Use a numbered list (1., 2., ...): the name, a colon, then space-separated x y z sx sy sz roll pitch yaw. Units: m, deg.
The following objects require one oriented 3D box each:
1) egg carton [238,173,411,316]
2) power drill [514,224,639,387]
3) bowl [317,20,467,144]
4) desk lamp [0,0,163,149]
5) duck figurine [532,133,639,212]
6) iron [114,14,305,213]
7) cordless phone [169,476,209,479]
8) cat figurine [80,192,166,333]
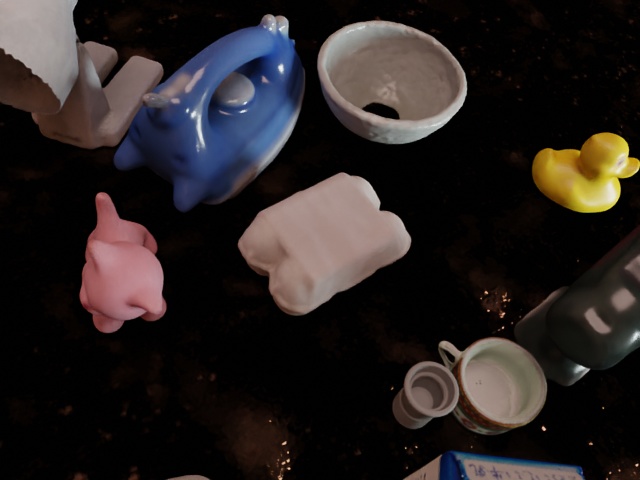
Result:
1. egg carton: 0.005 0.002 0.541 0.150 0.069 0.107 -29 67 -24
2. power drill: 0.257 0.038 0.478 0.230 0.208 0.075 -32 68 -25
3. bowl: 0.075 -0.166 0.652 0.167 0.075 0.167 4 58 -7
4. desk lamp: -0.245 -0.182 0.526 0.118 0.213 0.203 18 58 2
5. duck figurine: 0.295 -0.084 0.631 0.104 0.086 0.077 20 58 3
6. iron: -0.087 -0.154 0.578 0.118 0.141 0.259 33 59 11
7. cordless phone: -0.076 0.208 0.333 0.094 0.185 0.147 -25 66 -22
8. cat figurine: -0.166 0.020 0.473 0.067 0.118 0.127 -13 62 -16
